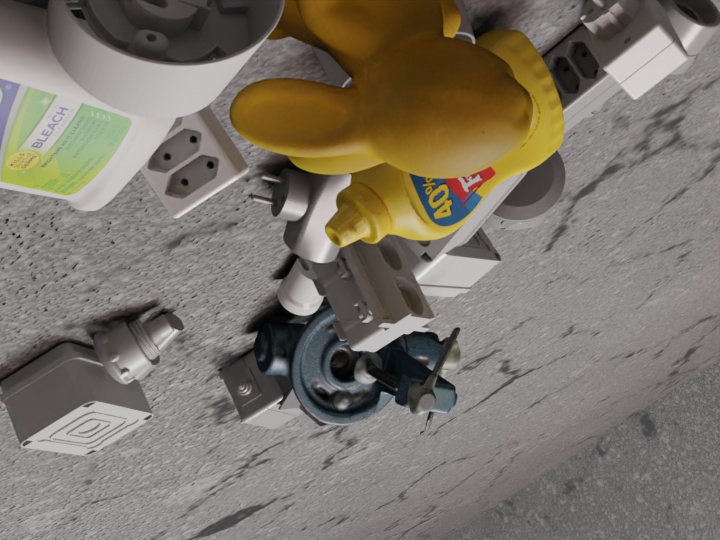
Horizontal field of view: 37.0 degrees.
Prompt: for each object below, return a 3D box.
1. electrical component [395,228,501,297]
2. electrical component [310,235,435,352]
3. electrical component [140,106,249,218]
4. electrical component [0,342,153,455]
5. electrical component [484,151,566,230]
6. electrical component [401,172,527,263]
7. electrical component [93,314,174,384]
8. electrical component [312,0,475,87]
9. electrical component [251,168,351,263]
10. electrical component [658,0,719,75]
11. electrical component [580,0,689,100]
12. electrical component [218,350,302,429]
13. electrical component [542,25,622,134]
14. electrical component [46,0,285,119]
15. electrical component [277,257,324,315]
[{"bbox_3d":[0.062,-0.022,0.946,0.057,0.078,0.113,-42,155,25],"label":"electrical component"},{"bbox_3d":[0.000,0.000,0.858,0.063,0.121,0.079,-34,159,22],"label":"electrical component"},{"bbox_3d":[-0.103,-0.075,0.645,0.047,0.065,0.076,-32,-172,10],"label":"electrical component"},{"bbox_3d":[-0.238,0.110,0.907,0.078,0.057,0.113,-31,159,8],"label":"electrical component"},{"bbox_3d":[0.131,-0.074,0.912,0.080,0.080,0.051,-27,165,-4],"label":"electrical component"},{"bbox_3d":[0.070,-0.070,0.835,0.057,0.078,0.113,-31,166,-40],"label":"electrical component"},{"bbox_3d":[-0.183,0.060,0.880,0.062,0.048,0.048,-33,160,-9],"label":"electrical component"},{"bbox_3d":[0.020,-0.146,0.658,0.099,0.064,0.099,-21,172,-3],"label":"electrical component"},{"bbox_3d":[-0.040,-0.052,0.787,0.079,0.043,0.077,13,120,-23],"label":"electrical component"},{"bbox_3d":[0.242,-0.186,0.824,0.055,0.055,0.047,-13,151,-35],"label":"electrical component"},{"bbox_3d":[0.181,-0.176,0.755,0.076,0.083,0.047,38,119,-26],"label":"electrical component"},{"bbox_3d":[-0.095,0.119,1.101,0.061,0.061,0.096,-32,159,11],"label":"electrical component"},{"bbox_3d":[0.170,-0.141,0.847,0.083,0.047,0.076,-39,157,27],"label":"electrical component"},{"bbox_3d":[-0.092,-0.121,0.495,0.099,0.099,0.064,-14,161,-34],"label":"electrical component"},{"bbox_3d":[-0.047,0.011,0.943,0.040,0.040,0.046,-13,149,-35],"label":"electrical component"}]
